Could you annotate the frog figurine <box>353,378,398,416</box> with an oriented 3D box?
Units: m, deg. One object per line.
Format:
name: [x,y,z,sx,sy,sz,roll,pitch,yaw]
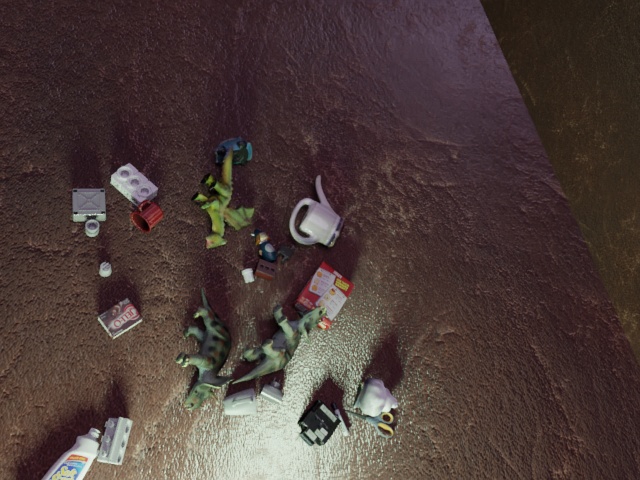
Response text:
frog figurine: [0.215,0.582,1.885,0.159,0.120,0.140,20,38,-1]

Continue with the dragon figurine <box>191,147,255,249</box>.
dragon figurine: [-0.359,-0.152,2.033,0.239,0.121,0.418,43,57,-31]

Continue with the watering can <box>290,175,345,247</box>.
watering can: [0.007,-0.109,2.170,0.224,0.102,0.355,31,56,-7]
